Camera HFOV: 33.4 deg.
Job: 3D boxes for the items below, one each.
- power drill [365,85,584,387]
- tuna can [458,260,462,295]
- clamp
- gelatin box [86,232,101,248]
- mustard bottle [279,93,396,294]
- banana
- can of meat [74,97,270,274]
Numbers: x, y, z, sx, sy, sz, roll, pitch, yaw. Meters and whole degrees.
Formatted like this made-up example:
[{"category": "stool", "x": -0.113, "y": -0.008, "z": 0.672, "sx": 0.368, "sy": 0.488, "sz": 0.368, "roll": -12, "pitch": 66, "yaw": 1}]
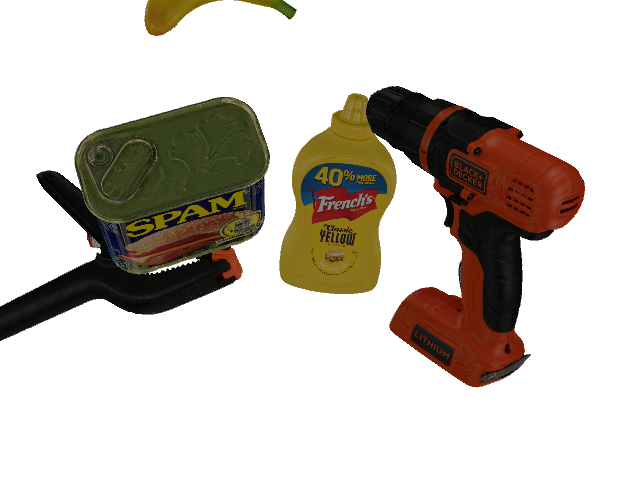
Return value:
[{"category": "power drill", "x": 0.094, "y": -0.004, "z": 0.761, "sx": 0.057, "sy": 0.188, "sz": 0.185, "roll": -21, "pitch": 39, "yaw": -32}, {"category": "tuna can", "x": 0.177, "y": 0.057, "z": 1.141, "sx": 0.033, "sy": 0.086, "sz": 0.086, "roll": -14, "pitch": 1, "yaw": -6}, {"category": "clamp", "x": -0.164, "y": 0.006, "z": 0.860, "sx": 0.210, "sy": 0.164, "sz": 0.036, "roll": -3, "pitch": -35, "yaw": 12}, {"category": "gelatin box", "x": -0.184, "y": -0.025, "z": 1.067, "sx": 0.089, "sy": 0.073, "sz": 0.030, "roll": 5, "pitch": -44, "yaw": -3}, {"category": "mustard bottle", "x": 0.020, "y": -0.044, "z": 0.990, "sx": 0.096, "sy": 0.192, "sz": 0.058, "roll": 7, "pitch": 28, "yaw": -5}, {"category": "banana", "x": -0.102, "y": -0.232, "z": 1.003, "sx": 0.197, "sy": 0.070, "sz": 0.037, "roll": -22, "pitch": -28, "yaw": -47}, {"category": "can of meat", "x": -0.081, "y": -0.028, "z": 0.608, "sx": 0.102, "sy": 0.057, "sz": 0.084, "roll": -17, "pitch": -22, "yaw": -9}]
